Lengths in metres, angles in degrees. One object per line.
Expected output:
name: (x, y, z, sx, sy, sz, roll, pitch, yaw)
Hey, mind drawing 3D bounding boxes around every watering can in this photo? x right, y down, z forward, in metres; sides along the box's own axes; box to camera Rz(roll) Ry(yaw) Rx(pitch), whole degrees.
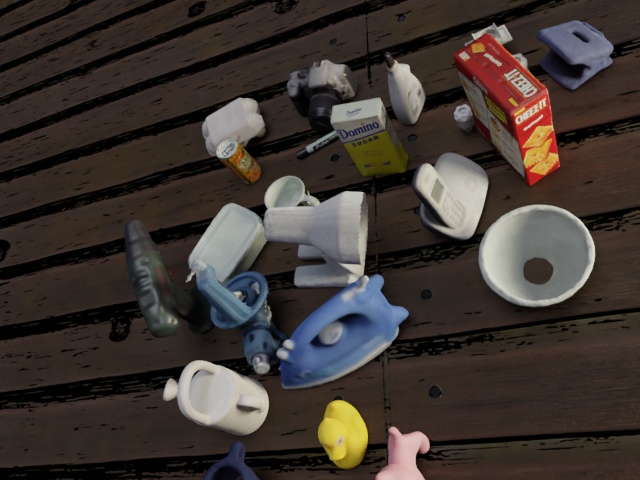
watering can: (-0.181, 0.264, 0.958, 0.172, 0.195, 0.101, -22, 57, 15)

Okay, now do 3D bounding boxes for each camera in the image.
camera: (-0.005, -0.304, 1.220, 0.142, 0.101, 0.137, -4, 63, 25)

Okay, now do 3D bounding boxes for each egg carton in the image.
egg carton: (-0.198, -0.256, 1.311, 0.150, 0.070, 0.107, -28, 56, 11)

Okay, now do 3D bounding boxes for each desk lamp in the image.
desk lamp: (0.009, 0.004, 0.984, 0.202, 0.214, 0.118, -5, 63, 25)

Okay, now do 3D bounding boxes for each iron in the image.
iron: (0.011, 0.155, 0.950, 0.258, 0.142, 0.118, -39, 54, 4)

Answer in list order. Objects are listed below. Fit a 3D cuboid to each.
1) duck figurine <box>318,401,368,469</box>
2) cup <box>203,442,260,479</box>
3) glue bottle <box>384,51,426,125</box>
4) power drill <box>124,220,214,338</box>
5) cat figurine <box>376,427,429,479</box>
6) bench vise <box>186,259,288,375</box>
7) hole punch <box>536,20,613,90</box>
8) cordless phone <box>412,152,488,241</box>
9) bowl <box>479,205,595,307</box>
duck figurine: (0.026, 0.302, 0.901, 0.077, 0.086, 0.104, -20, 58, 16)
cup: (-0.129, 0.392, 0.926, 0.091, 0.095, 0.118, -2, 64, 26)
glue bottle: (0.154, -0.298, 1.092, 0.037, 0.174, 0.078, 16, 73, 32)
power drill: (-0.285, 0.091, 1.090, 0.075, 0.209, 0.229, -30, 56, 10)
cat figurine: (0.112, 0.333, 0.822, 0.067, 0.118, 0.128, -10, 61, 22)
bench vise: (-0.131, 0.120, 0.991, 0.121, 0.220, 0.206, -46, 54, -1)
hole punch: (0.451, -0.344, 1.018, 0.101, 0.091, 0.108, -36, 55, 6)
cordless phone: (0.210, -0.094, 0.952, 0.093, 0.186, 0.148, 8, 69, 30)
bowl: (0.336, 0.034, 0.890, 0.167, 0.075, 0.167, -11, 61, 21)
